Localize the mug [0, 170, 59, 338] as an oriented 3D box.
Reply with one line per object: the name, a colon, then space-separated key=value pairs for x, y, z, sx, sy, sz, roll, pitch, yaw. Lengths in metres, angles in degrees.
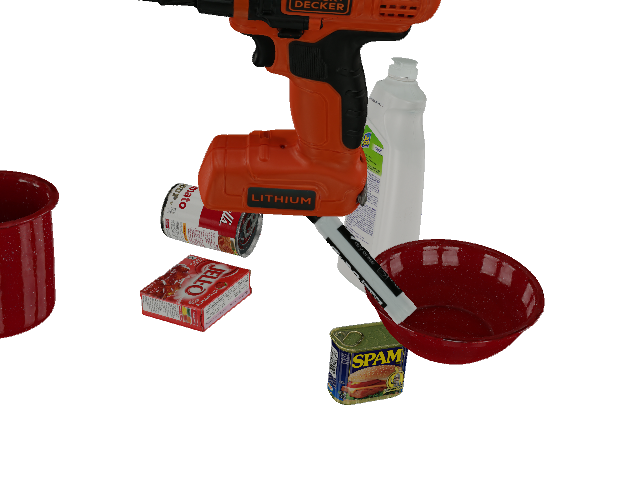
mug: x=-0.220 y=0.012 z=0.668 sx=0.117 sy=0.081 sz=0.093 roll=-16 pitch=31 yaw=-35

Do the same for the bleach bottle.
bleach bottle: x=0.077 y=-0.070 z=1.160 sx=0.068 sy=0.251 sz=0.103 roll=-4 pitch=23 yaw=-29

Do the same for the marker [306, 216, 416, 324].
marker: x=0.022 y=0.008 z=0.758 sx=0.020 sy=0.121 sz=0.020 roll=-40 pitch=-4 yaw=-3

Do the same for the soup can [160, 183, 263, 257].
soup can: x=-0.127 y=-0.025 z=1.251 sx=0.102 sy=0.068 sz=0.068 roll=14 pitch=4 yaw=18

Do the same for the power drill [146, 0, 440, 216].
power drill: x=-0.032 y=-0.096 z=0.610 sx=0.184 sy=0.057 sz=0.188 roll=4 pitch=-41 yaw=-3

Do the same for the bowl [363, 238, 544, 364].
bowl: x=0.117 y=0.063 z=0.964 sx=0.162 sy=0.055 sz=0.162 roll=3 pitch=32 yaw=-2

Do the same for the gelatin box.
gelatin box: x=-0.120 y=0.049 z=1.040 sx=0.073 sy=0.030 sz=0.089 roll=13 pitch=31 yaw=26

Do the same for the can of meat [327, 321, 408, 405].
can of meat: x=0.060 y=0.155 z=1.351 sx=0.102 sy=0.084 sz=0.057 roll=-6 pitch=27 yaw=-22
